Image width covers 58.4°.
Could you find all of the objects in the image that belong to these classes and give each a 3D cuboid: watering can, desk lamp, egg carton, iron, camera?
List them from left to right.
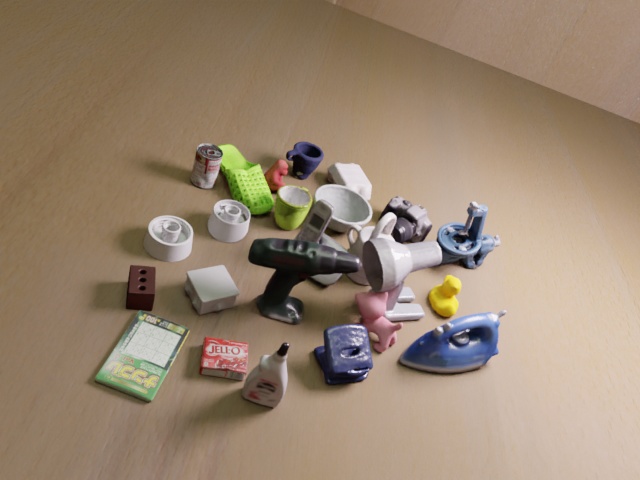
[{"bbox_3d":[0.087,-0.168,1.693,0.107,0.069,0.150,-2,45,-29],"label":"egg carton"},{"bbox_3d":[0.143,0.016,1.410,0.173,0.194,0.101,26,38,2],"label":"watering can"},{"bbox_3d":[0.180,0.085,1.335,0.204,0.213,0.117,0,44,-27],"label":"desk lamp"},{"bbox_3d":[0.229,-0.052,1.608,0.143,0.101,0.137,40,41,19],"label":"camera"},{"bbox_3d":[0.310,0.220,1.305,0.259,0.141,0.118,-4,46,-31],"label":"iron"}]

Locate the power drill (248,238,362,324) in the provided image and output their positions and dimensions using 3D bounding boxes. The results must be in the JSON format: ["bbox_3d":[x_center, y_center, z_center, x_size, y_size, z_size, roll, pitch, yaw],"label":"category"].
[{"bbox_3d":[-0.049,0.082,1.223,0.230,0.208,0.075,17,39,-9],"label":"power drill"}]

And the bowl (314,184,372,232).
[{"bbox_3d":[0.054,-0.074,1.563,0.168,0.074,0.167,15,39,-12],"label":"bowl"}]

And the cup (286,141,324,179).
[{"bbox_3d":[-0.055,-0.223,1.662,0.118,0.095,0.091,-9,49,-35],"label":"cup"}]

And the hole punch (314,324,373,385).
[{"bbox_3d":[0.057,0.238,1.193,0.109,0.091,0.101,-1,45,-28],"label":"hole punch"}]

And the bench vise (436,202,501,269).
[{"bbox_3d":[0.414,-0.023,1.575,0.208,0.219,0.121,-14,52,-38],"label":"bench vise"}]

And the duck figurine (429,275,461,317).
[{"bbox_3d":[0.327,0.136,1.455,0.077,0.086,0.104,16,39,-10],"label":"duck figurine"}]

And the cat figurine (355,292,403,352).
[{"bbox_3d":[0.130,0.170,1.288,0.127,0.117,0.067,39,41,18],"label":"cat figurine"}]

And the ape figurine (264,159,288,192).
[{"bbox_3d":[-0.116,-0.180,1.583,0.076,0.092,0.078,20,39,-5],"label":"ape figurine"}]

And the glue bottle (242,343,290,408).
[{"bbox_3d":[-0.087,0.241,1.048,0.078,0.173,0.037,17,39,-9],"label":"glue bottle"}]

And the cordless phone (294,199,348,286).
[{"bbox_3d":[0.013,0.005,1.362,0.147,0.185,0.094,32,39,10],"label":"cordless phone"}]
